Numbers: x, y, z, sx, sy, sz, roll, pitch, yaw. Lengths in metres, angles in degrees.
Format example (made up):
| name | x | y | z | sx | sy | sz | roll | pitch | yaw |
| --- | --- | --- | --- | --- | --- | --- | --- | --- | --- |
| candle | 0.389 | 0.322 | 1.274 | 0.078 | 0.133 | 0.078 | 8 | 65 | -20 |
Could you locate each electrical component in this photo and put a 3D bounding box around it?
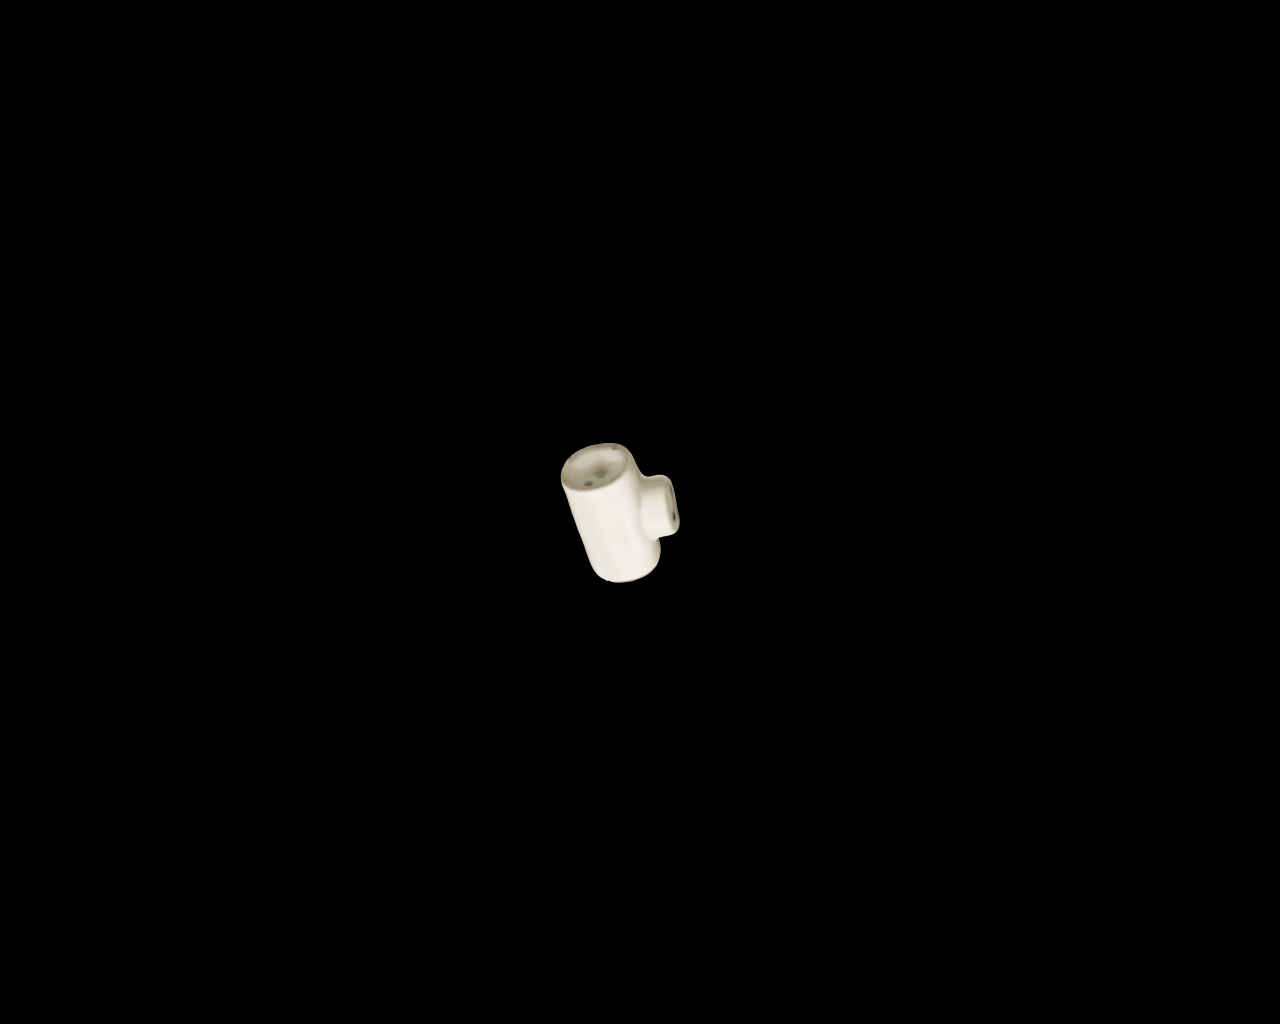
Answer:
| name | x | y | z | sx | sy | sz | roll | pitch | yaw |
| --- | --- | --- | --- | --- | --- | --- | --- | --- | --- |
| electrical component | 0.001 | -0.003 | 0.650 | 0.079 | 0.077 | 0.043 | -11 | 39 | 9 |
